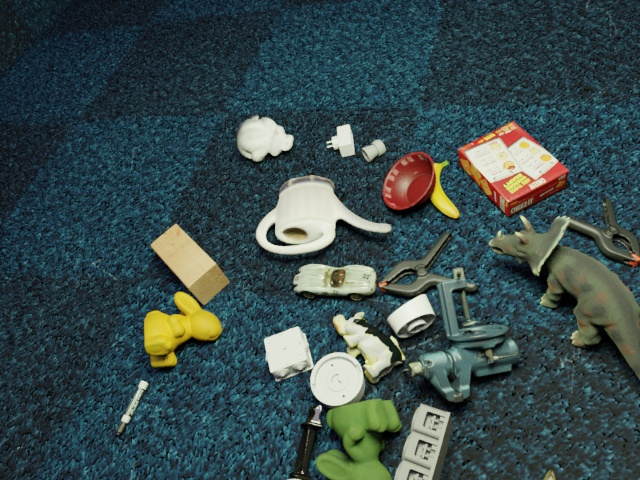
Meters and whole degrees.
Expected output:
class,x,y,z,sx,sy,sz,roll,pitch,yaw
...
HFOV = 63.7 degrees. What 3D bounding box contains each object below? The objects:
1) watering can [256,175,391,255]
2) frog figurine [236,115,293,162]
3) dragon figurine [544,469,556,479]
class,x,y,z,sx,sy,sz,roll,pitch,yaw
watering can,0.004,-0.066,1.311,0.347,0.102,0.230,-9,51,13
frog figurine,-0.167,-0.296,1.546,0.161,0.122,0.136,29,99,24
dragon figurine,0.300,0.504,0.688,0.122,0.238,0.420,-2,55,23
